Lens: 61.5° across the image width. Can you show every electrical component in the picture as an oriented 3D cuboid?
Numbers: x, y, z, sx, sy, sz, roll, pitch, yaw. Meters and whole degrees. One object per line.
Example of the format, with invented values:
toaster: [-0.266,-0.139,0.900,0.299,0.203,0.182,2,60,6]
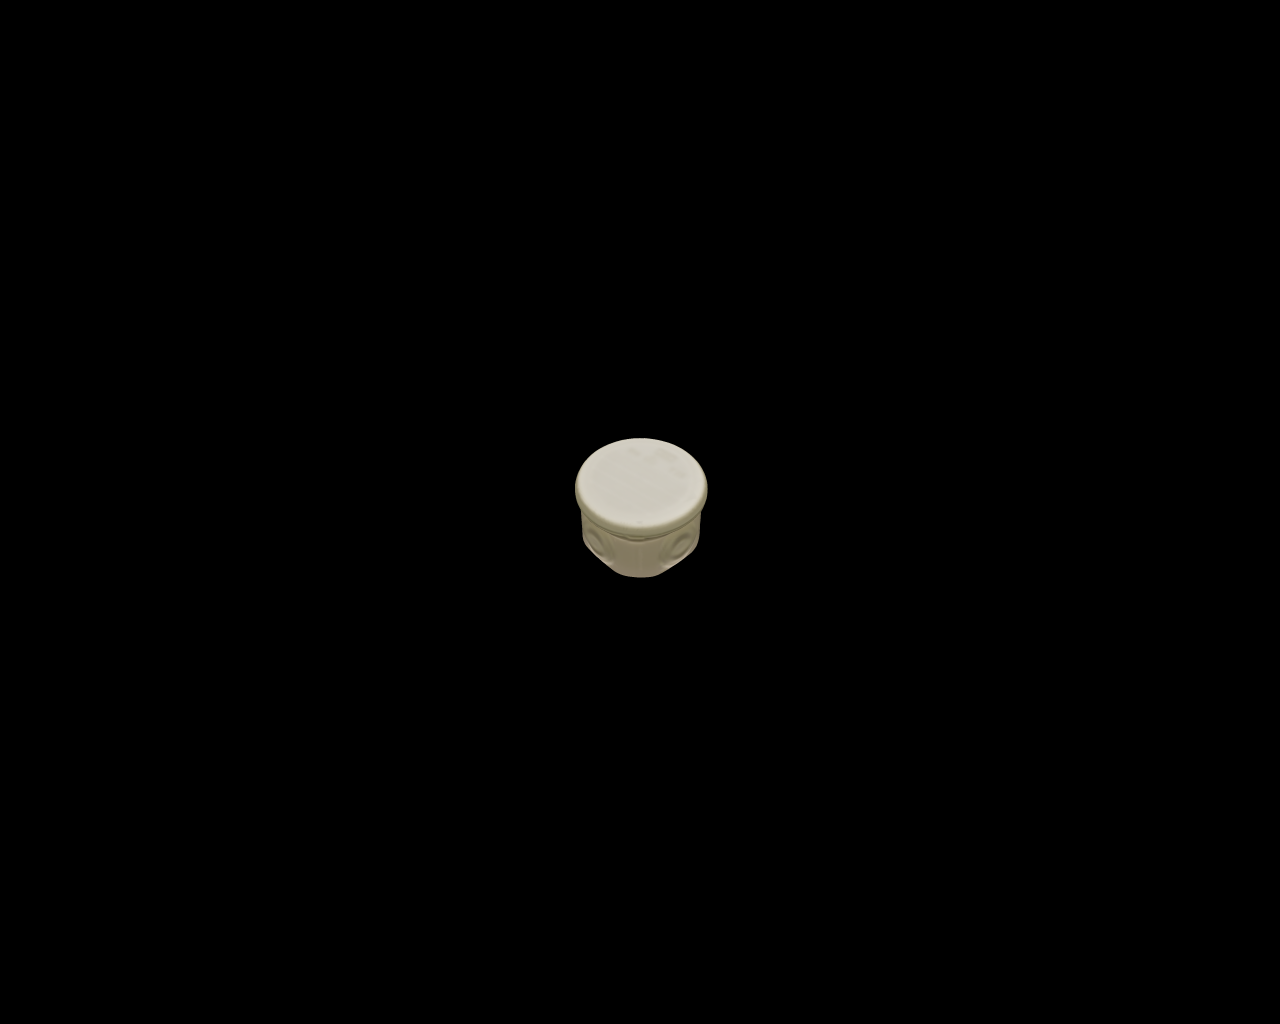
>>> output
electrical component: [0.001,-0.003,0.650,0.080,0.080,0.050,0,-43,0]
